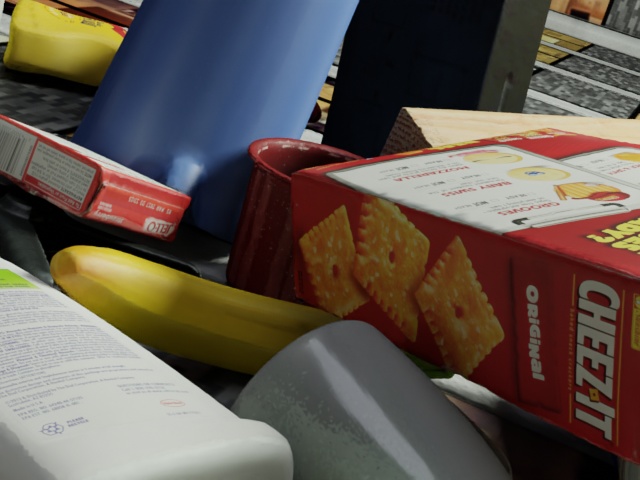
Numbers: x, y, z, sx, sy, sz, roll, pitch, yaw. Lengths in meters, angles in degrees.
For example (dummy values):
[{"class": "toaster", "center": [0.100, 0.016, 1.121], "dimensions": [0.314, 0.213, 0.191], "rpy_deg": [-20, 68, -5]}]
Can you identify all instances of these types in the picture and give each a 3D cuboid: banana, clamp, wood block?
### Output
[{"class": "banana", "center": [-0.035, 0.038, 0.496], "dimensions": [0.197, 0.070, 0.037], "rpy_deg": [15, 62, -25]}, {"class": "clamp", "center": [-0.155, -0.002, 0.540], "dimensions": [0.172, 0.039, 0.120], "rpy_deg": [22, 7, 21]}, {"class": "wood block", "center": [0.138, -0.018, 0.663], "dimensions": [0.205, 0.091, 0.090], "rpy_deg": [-1, 42, -30]}]

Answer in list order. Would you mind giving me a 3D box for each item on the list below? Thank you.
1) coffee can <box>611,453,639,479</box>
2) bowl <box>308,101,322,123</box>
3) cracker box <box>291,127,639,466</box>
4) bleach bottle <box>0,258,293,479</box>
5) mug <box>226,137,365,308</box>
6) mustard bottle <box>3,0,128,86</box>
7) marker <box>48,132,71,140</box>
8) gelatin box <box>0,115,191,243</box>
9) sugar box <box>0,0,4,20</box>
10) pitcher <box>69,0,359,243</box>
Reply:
[{"class": "coffee can", "center": [0.184, 0.075, 0.512], "dimensions": [0.103, 0.103, 0.140], "rpy_deg": [16, 20, -1]}, {"class": "bowl", "center": [-0.081, -0.116, 0.831], "dimensions": [0.162, 0.055, 0.162], "rpy_deg": [31, -8, 5]}, {"class": "cracker box", "center": [0.110, 0.008, 0.448], "dimensions": [0.163, 0.072, 0.214], "rpy_deg": [-12, 19, -30]}, {"class": "bleach bottle", "center": [-0.126, 0.045, 0.410], "dimensions": [0.102, 0.068, 0.251], "rpy_deg": [0, 23, -43]}, {"class": "mug", "center": [-0.004, 0.001, 0.595], "dimensions": [0.093, 0.081, 0.117], "rpy_deg": [11, 20, -15]}, {"class": "mustard bottle", "center": [-0.170, -0.157, 0.922], "dimensions": [0.191, 0.058, 0.096], "rpy_deg": [12, 17, -14]}, {"class": "marker", "center": [-0.193, -0.065, 0.713], "dimensions": [0.121, 0.020, 0.020], "rpy_deg": [10, 21, -19]}, {"class": "gelatin box", "center": [-0.125, -0.031, 0.565], "dimensions": [0.089, 0.030, 0.073], "rpy_deg": [26, 3, 31]}, {"class": "sugar box", "center": [-0.301, -0.208, 0.904], "dimensions": [0.048, 0.093, 0.176], "rpy_deg": [15, 20, -8]}, {"class": "pitcher", "center": [-0.050, -0.132, 0.663], "dimensions": [0.149, 0.243, 0.144], "rpy_deg": [33, 11, 33]}]
